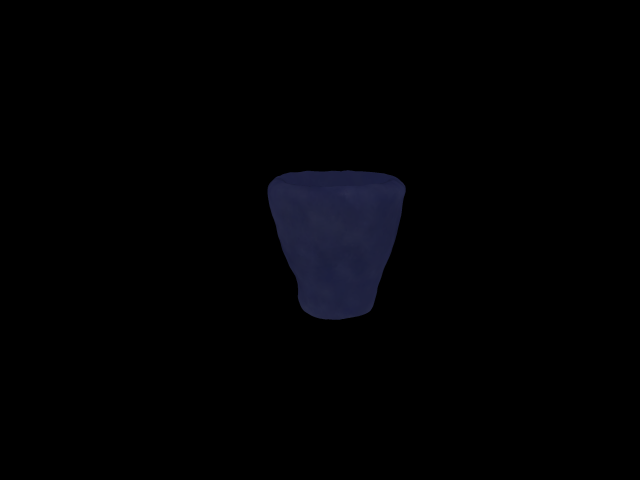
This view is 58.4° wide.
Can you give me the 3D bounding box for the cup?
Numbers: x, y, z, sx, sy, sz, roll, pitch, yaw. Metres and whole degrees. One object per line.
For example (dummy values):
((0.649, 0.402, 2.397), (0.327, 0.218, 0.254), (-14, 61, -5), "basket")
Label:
((0.004, 0.001, 0.400), (0.092, 0.095, 0.117), (-8, 16, -30), "cup")
